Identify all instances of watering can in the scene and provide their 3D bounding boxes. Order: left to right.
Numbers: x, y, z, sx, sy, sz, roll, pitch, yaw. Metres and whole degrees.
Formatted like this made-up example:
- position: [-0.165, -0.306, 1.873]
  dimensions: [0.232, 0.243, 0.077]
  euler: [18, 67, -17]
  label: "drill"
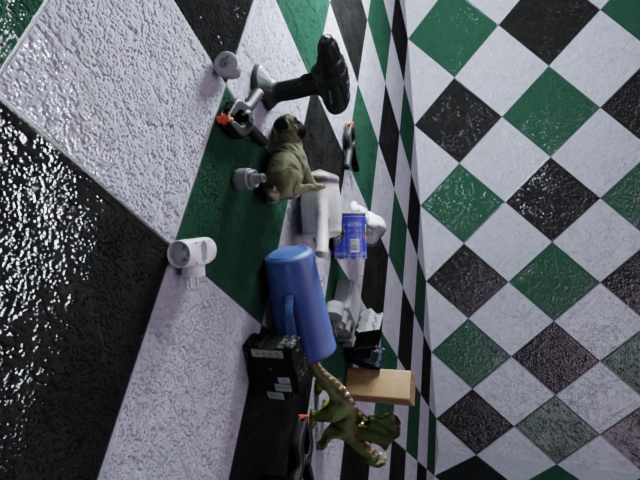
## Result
- position: [0.004, -0.064, 1.267]
  dimensions: [0.348, 0.104, 0.224]
  euler: [-108, -165, -88]
  label: "watering can"

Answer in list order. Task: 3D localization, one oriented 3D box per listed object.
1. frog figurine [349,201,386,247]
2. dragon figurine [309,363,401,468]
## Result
- position: [0.148, -0.069, 1.720]
  dimensions: [0.139, 0.123, 0.157]
  euler: [-129, -163, -66]
  label: "frog figurine"
- position: [0.094, 0.447, 1.335]
  dimensions: [0.125, 0.243, 0.402]
  euler: [-54, 140, -52]
  label: "dragon figurine"
